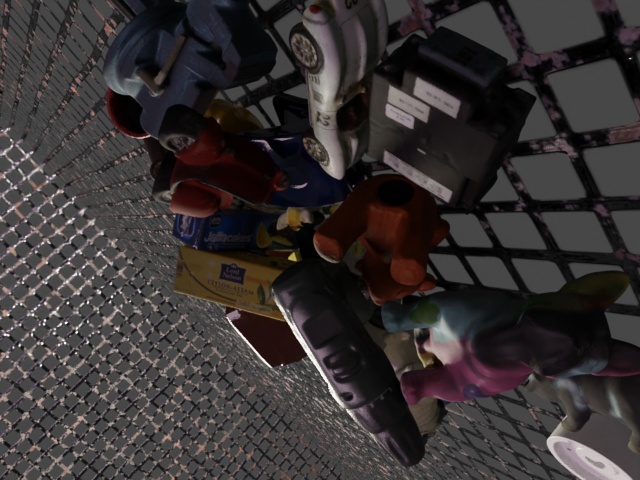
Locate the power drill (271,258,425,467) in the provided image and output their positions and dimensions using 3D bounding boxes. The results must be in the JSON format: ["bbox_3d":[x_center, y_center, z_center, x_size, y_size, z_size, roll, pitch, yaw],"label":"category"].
[{"bbox_3d":[0.030,0.113,0.599,0.232,0.086,0.207,55,-168,-12],"label":"power drill"}]

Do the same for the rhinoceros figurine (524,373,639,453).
[{"bbox_3d":[0.264,0.143,0.561,0.190,0.073,0.112,10,142,54],"label":"rhinoceros figurine"}]

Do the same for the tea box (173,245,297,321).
[{"bbox_3d":[-0.103,0.052,0.744,0.170,0.068,0.098,11,-173,13],"label":"tea box"}]

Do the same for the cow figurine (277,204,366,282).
[{"bbox_3d":[-0.003,-0.003,0.710,0.068,0.098,0.167,-11,128,44],"label":"cow figurine"}]

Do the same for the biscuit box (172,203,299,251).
[{"bbox_3d":[-0.108,-0.021,0.766,0.063,0.059,0.202,28,-163,35],"label":"biscuit box"}]

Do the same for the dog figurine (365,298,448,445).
[{"bbox_3d":[0.107,0.187,0.767,0.172,0.121,0.190,50,148,38],"label":"dog figurine"}]

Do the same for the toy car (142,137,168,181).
[{"bbox_3d":[-0.263,-0.164,0.863,0.089,0.053,0.202,129,119,-80],"label":"toy car"}]

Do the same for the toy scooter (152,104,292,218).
[{"bbox_3d":[-0.106,-0.067,0.575,0.135,0.075,0.184,19,157,-13],"label":"toy scooter"}]

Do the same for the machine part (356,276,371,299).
[{"bbox_3d":[0.060,0.123,0.875,0.079,0.079,0.243,37,157,16],"label":"machine part"}]

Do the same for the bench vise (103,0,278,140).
[{"bbox_3d":[-0.165,-0.225,0.545,0.240,0.129,0.223,46,141,5],"label":"bench vise"}]

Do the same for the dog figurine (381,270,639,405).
[{"bbox_3d":[0.184,0.091,0.515,0.219,0.108,0.191,-14,171,27],"label":"dog figurine"}]

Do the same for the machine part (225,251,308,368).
[{"bbox_3d":[-0.076,0.092,0.907,0.201,0.087,0.201,57,-163,-27],"label":"machine part"}]

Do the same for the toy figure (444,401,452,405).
[{"bbox_3d":[0.197,0.223,0.845,0.154,0.064,0.058,103,156,-60],"label":"toy figure"}]

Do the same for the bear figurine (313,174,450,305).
[{"bbox_3d":[0.072,0.023,0.603,0.120,0.132,0.195,18,144,16],"label":"bear figurine"}]

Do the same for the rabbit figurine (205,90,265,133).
[{"bbox_3d":[-0.152,-0.147,0.706,0.173,0.122,0.162,47,165,48],"label":"rabbit figurine"}]

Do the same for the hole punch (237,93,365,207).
[{"bbox_3d":[-0.022,-0.093,0.609,0.116,0.092,0.142,21,146,36],"label":"hole punch"}]

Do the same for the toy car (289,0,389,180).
[{"bbox_3d":[0.021,-0.134,0.472,0.056,0.073,0.201,38,158,22],"label":"toy car"}]

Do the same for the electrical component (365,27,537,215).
[{"bbox_3d":[0.099,-0.097,0.429,0.115,0.058,0.134,35,157,16],"label":"electrical component"}]
